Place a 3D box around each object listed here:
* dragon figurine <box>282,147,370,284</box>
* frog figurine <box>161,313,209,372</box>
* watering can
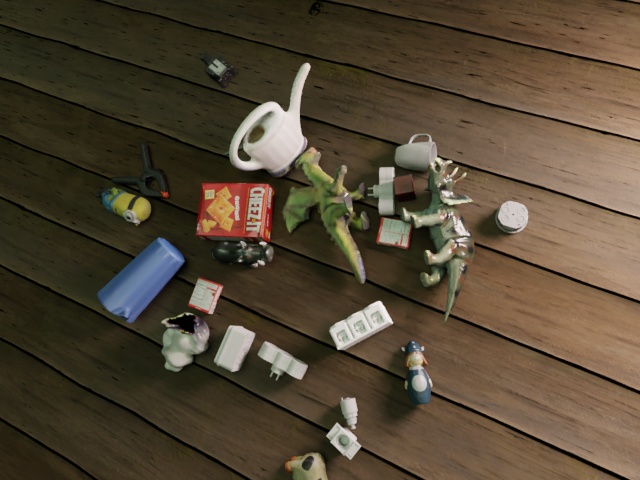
[{"bbox_3d":[0.004,-0.074,1.462,0.242,0.122,0.414,-9,79,30],"label":"dragon figurine"},{"bbox_3d":[-0.381,0.294,1.457,0.137,0.125,0.156,8,115,7],"label":"frog figurine"},{"bbox_3d":[-0.108,-0.320,1.476,0.348,0.221,0.105,-47,53,-1],"label":"watering can"}]
